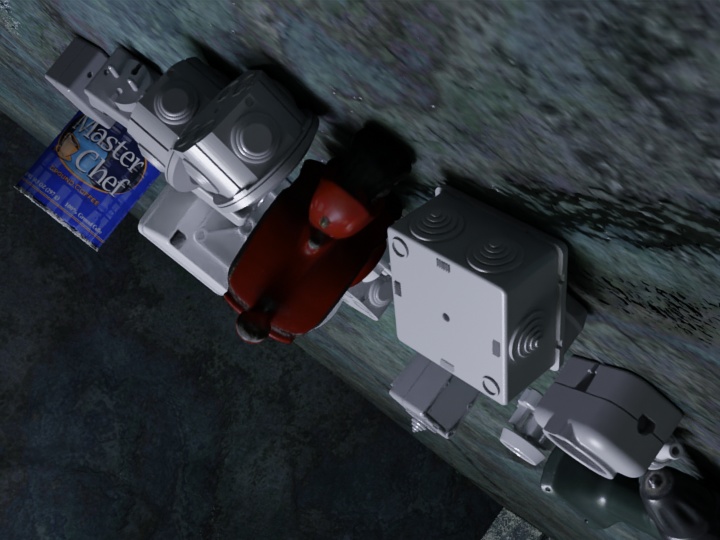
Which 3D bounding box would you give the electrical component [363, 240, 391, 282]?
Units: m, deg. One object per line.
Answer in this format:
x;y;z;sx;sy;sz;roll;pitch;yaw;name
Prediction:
0.000;-0.017;0.808;0.077;0.047;0.066;40;172;-28;electrical component

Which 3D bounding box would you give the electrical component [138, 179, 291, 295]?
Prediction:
-0.110;-0.044;0.902;0.056;0.108;0.109;24;165;48;electrical component

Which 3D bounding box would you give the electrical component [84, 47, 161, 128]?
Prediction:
-0.180;-0.142;0.851;0.066;0.047;0.076;35;173;8;electrical component

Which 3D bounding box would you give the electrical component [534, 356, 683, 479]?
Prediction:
0.165;0.102;0.735;0.054;0.059;0.095;39;172;-17;electrical component

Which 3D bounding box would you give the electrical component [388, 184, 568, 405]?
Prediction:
0.062;0.014;0.583;0.100;0.048;0.099;31;142;37;electrical component

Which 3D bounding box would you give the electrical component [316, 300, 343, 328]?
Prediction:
-0.062;0.007;1.011;0.108;0.108;0.060;41;165;-30;electrical component

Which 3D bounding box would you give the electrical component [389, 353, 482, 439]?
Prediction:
0.076;0.119;1.077;0.061;0.096;0.062;29;169;45;electrical component

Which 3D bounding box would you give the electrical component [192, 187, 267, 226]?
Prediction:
-0.109;-0.086;0.821;0.096;0.061;0.061;37;172;-4;electrical component

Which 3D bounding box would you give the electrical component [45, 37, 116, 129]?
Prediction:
-0.226;-0.159;0.954;0.077;0.047;0.065;32;171;32;electrical component

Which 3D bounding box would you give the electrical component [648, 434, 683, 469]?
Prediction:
0.210;0.125;0.767;0.035;0.035;0.061;38;170;-9;electrical component

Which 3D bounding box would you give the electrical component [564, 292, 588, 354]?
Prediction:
0.102;0.039;0.634;0.043;0.062;0.043;36;172;6;electrical component

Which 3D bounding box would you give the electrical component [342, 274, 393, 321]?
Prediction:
0.000;0.000;0.886;0.080;0.051;0.080;36;172;6;electrical component

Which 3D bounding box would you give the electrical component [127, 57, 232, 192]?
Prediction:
-0.109;-0.095;0.707;0.051;0.080;0.080;41;173;12;electrical component

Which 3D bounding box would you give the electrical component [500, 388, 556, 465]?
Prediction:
0.167;0.152;1.030;0.066;0.055;0.048;43;170;-39;electrical component

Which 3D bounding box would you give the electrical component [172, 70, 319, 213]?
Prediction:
-0.067;-0.077;0.636;0.051;0.080;0.080;45;169;-22;electrical component
